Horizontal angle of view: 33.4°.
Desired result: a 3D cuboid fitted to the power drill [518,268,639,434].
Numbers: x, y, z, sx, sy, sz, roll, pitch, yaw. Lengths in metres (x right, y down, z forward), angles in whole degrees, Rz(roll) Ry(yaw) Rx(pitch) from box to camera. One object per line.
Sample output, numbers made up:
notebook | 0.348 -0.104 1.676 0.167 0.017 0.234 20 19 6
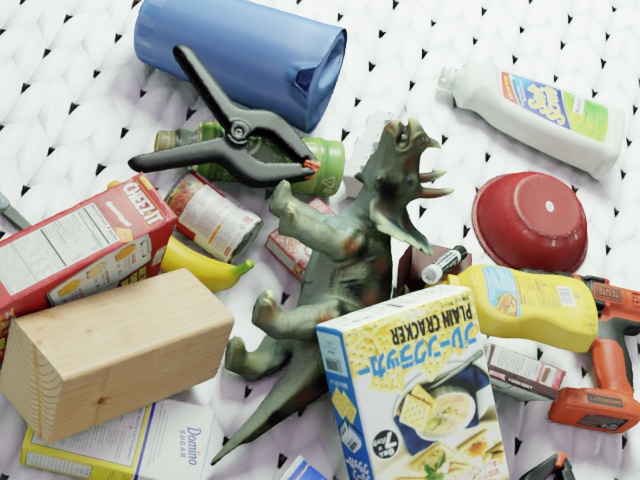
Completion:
power drill | 0.309 0.125 1.261 0.184 0.057 0.187 11 59 -6

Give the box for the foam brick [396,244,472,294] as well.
foam brick | 0.134 0.041 1.259 0.078 0.053 0.051 13 58 -11

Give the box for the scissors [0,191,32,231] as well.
scissors | -0.372 -0.038 1.171 0.096 0.016 0.202 -25 70 -26

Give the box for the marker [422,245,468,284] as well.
marker | 0.141 0.026 1.192 0.020 0.020 0.121 42 25 9

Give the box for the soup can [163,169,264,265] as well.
soup can | -0.123 -0.024 1.209 0.102 0.069 0.068 36 57 5

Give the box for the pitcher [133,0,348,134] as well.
pitcher | -0.094 -0.230 1.300 0.243 0.149 0.145 21 59 9

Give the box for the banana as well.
banana | -0.161 0.005 1.182 0.198 0.070 0.037 29 20 14

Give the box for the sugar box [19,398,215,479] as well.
sugar box | -0.200 0.197 1.068 0.176 0.048 0.093 18 52 -10

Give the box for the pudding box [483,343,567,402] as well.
pudding box | 0.209 0.148 1.183 0.090 0.113 0.039 20 81 -5

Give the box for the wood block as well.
wood block | -0.196 0.109 1.050 0.205 0.091 0.090 -17 49 -44

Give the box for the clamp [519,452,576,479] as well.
clamp | 0.230 0.304 1.143 0.120 0.039 0.171 20 52 -11

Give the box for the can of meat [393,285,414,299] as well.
can of meat | 0.118 0.114 1.210 0.084 0.058 0.102 21 56 -7

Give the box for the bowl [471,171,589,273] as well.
bowl | 0.275 -0.030 1.343 0.162 0.055 0.162 8 59 -13

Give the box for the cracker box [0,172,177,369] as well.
cracker box | -0.261 0.035 1.074 0.213 0.164 0.072 -30 75 -29

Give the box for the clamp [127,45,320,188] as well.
clamp | -0.098 -0.126 1.206 0.209 0.036 0.164 15 69 -13

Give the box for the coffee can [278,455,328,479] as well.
coffee can | 0.001 0.294 1.039 0.140 0.103 0.102 38 57 7

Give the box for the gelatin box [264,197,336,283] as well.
gelatin box | -0.008 0.001 1.250 0.073 0.030 0.089 44 59 12

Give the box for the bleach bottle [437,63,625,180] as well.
bleach bottle | 0.276 -0.170 1.423 0.251 0.068 0.102 20 56 -2

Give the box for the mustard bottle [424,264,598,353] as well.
mustard bottle | 0.210 0.071 1.196 0.191 0.058 0.096 10 41 -11
